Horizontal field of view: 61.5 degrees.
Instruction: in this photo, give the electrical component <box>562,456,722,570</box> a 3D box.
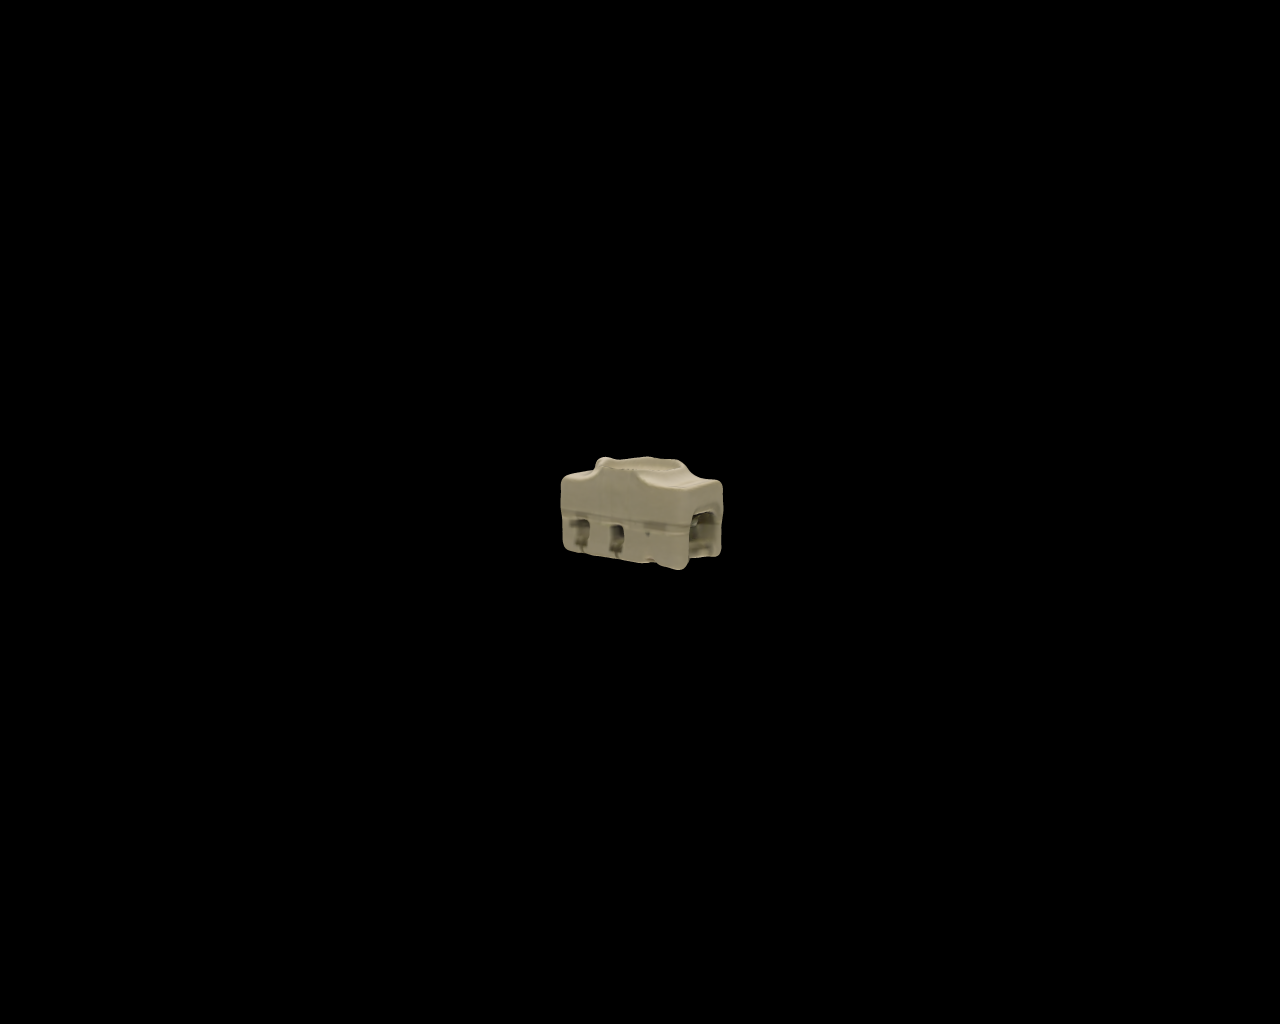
[{"bbox_3d":[0.001,-0.003,0.650,0.089,0.055,0.050,8,14,35],"label":"electrical component"}]
